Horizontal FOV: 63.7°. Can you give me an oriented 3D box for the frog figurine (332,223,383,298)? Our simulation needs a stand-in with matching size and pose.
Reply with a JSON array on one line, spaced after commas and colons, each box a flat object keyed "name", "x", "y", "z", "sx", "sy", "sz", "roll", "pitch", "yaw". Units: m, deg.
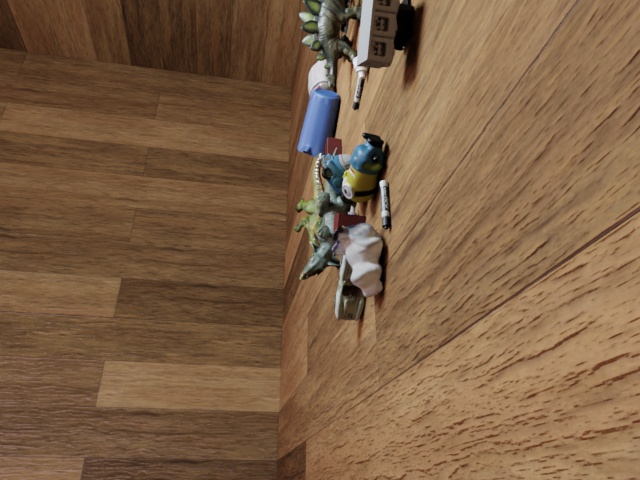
[{"name": "frog figurine", "x": 0.108, "y": 0.044, "z": 1.191, "sx": 0.161, "sy": 0.124, "sz": 0.134, "roll": 49, "pitch": 138, "yaw": 24}]

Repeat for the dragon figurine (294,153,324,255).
[{"name": "dragon figurine", "x": 0.006, "y": -0.096, "z": 1.906, "sx": 0.246, "sy": 0.122, "sz": 0.403, "roll": -135, "pitch": 47, "yaw": -56}]

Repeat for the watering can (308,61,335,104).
[{"name": "watering can", "x": 0.012, "y": -0.661, "z": 2.060, "sx": 0.339, "sy": 0.104, "sz": 0.230, "roll": 107, "pitch": 164, "yaw": -53}]
